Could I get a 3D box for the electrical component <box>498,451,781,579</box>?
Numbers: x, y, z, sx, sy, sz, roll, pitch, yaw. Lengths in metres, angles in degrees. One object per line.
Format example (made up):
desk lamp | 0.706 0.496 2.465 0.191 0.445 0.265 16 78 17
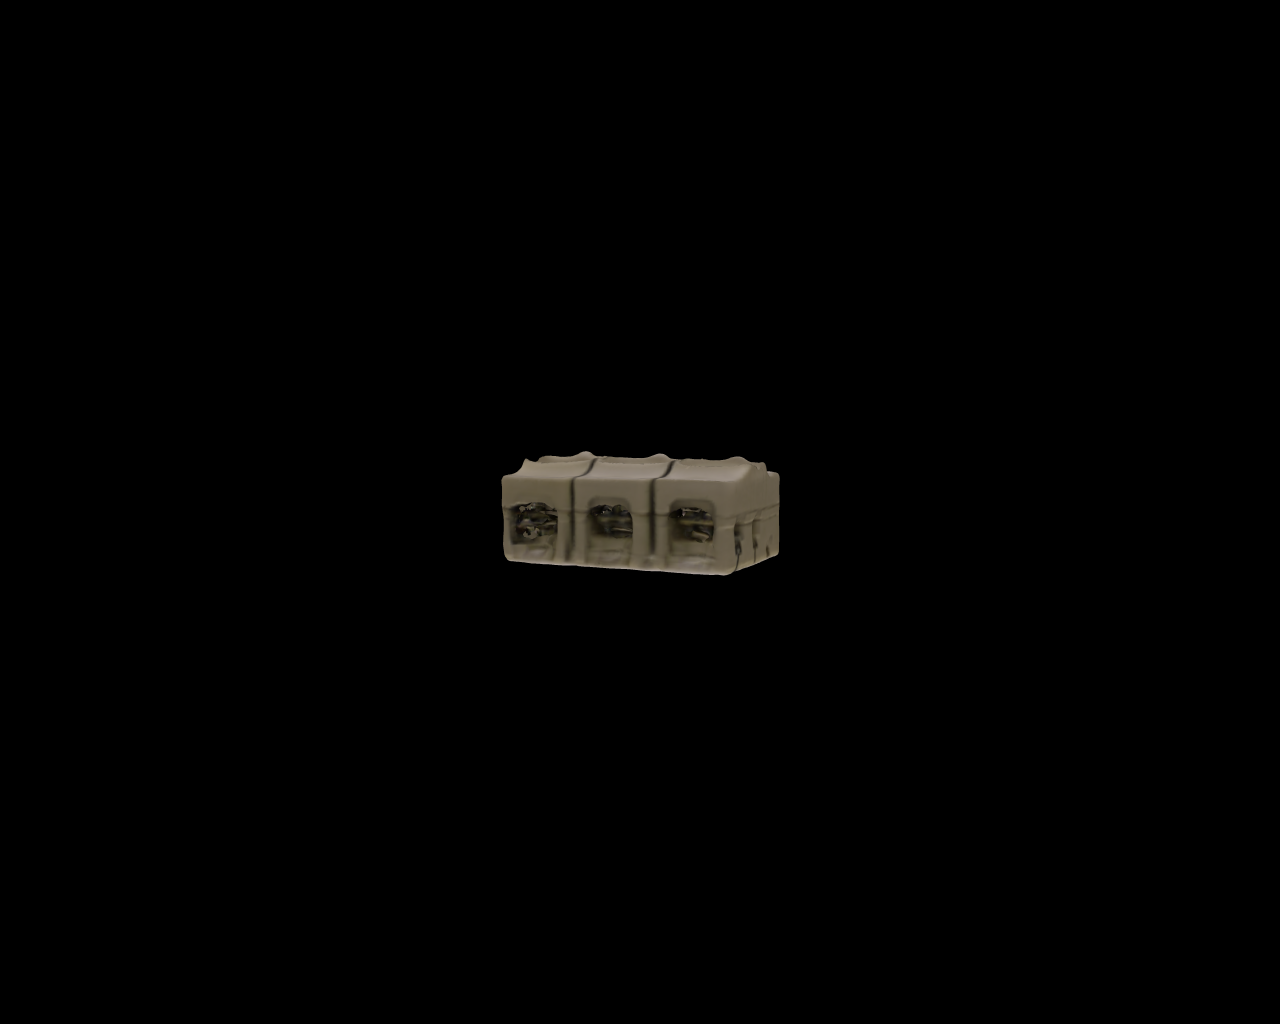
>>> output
electrical component | 0.001 -0.003 0.650 0.150 0.061 0.089 3 8 26
